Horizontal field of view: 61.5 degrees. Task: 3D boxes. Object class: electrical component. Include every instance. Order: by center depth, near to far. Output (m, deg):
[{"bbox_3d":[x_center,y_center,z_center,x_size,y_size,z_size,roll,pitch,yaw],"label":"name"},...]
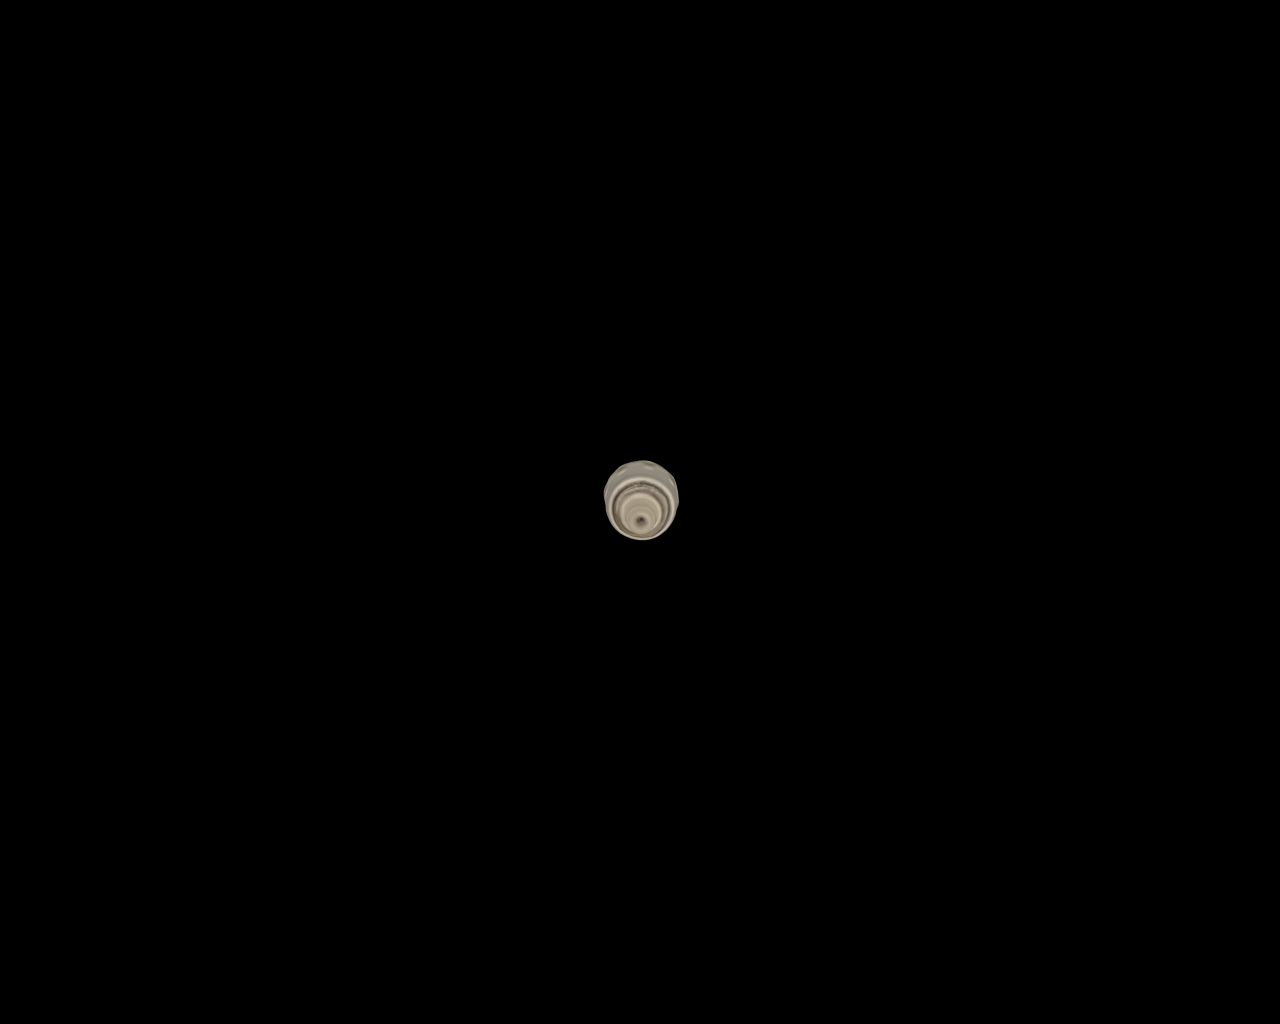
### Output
[{"bbox_3d":[0.001,-0.003,0.650,0.048,0.048,0.062,0,17,0],"label":"electrical component"}]
